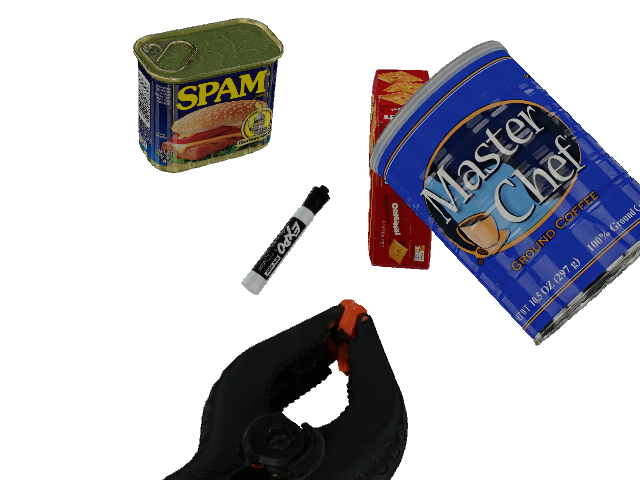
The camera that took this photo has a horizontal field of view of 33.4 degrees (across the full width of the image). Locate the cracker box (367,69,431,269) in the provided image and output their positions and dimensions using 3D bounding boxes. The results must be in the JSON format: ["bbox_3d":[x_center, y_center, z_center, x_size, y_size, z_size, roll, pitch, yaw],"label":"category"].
[{"bbox_3d":[0.090,-0.086,1.198,0.072,0.164,0.213,2,24,3],"label":"cracker box"}]

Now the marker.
[{"bbox_3d":[-0.030,-0.002,0.988,0.020,0.121,0.020,34,-14,10],"label":"marker"}]

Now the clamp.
[{"bbox_3d":[-0.008,0.091,0.388,0.120,0.039,0.171,26,50,18],"label":"clamp"}]

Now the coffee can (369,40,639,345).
[{"bbox_3d":[0.111,-0.027,0.600,0.102,0.140,0.103,-39,-14,-12],"label":"coffee can"}]

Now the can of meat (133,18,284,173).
[{"bbox_3d":[-0.081,-0.103,0.764,0.102,0.084,0.057,-17,47,-25],"label":"can of meat"}]
